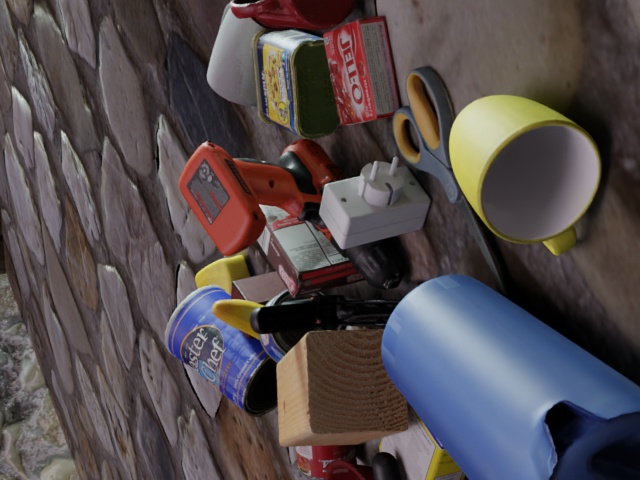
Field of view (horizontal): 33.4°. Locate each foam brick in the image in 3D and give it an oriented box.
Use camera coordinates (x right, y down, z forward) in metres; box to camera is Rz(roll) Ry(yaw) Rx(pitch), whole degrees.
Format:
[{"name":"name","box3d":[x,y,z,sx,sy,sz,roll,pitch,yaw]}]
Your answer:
[{"name":"foam brick","box3d":[-0.058,0.073,1.236,0.051,0.078,0.053,50,144,48]}]

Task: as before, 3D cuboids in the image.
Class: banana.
[{"name":"banana","box3d":[-0.041,0.128,1.197,0.197,0.069,0.037,55,162,-22]}]

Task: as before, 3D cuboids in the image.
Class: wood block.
[{"name":"wood block","box3d":[0.015,0.146,1.020,0.206,0.090,0.091,125,143,-73]}]

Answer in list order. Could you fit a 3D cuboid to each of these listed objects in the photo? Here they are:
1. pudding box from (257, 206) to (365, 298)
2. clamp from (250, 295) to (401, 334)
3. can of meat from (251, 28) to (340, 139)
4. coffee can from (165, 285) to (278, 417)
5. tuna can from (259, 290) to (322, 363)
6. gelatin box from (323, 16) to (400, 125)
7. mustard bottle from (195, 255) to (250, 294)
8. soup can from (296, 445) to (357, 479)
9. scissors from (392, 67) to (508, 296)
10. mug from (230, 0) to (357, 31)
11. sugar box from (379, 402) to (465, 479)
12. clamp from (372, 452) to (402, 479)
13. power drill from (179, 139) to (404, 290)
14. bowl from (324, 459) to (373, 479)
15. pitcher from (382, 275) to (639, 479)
[{"name":"pudding box","box3d":[-0.007,0.001,1.067,0.113,0.089,0.039,57,149,39]},{"name":"clamp","box3d":[0.000,0.072,1.037,0.210,0.164,0.036,171,98,-76]},{"name":"can of meat","box3d":[-0.022,-0.156,1.057,0.084,0.057,0.102,33,132,55]},{"name":"coffee can","box3d":[-0.103,0.132,1.286,0.140,0.102,0.103,33,136,30]},{"name":"tuna can","box3d":[-0.022,0.095,1.156,0.034,0.086,0.086,-40,66,63]},{"name":"gelatin box","box3d":[0.037,-0.151,0.959,0.073,0.030,0.089,2,105,66]},{"name":"mustard bottle","box3d":[-0.105,0.123,1.391,0.096,0.058,0.191,-32,73,53]},{"name":"soup can","box3d":[0.005,0.205,1.179,0.069,0.068,0.102,31,130,59]},{"name":"scissors","box3d":[0.103,-0.043,0.887,0.096,0.016,0.202,149,106,-68]},{"name":"mug","box3d":[-0.026,-0.228,0.959,0.082,0.117,0.093,24,137,56]},{"name":"sugar box","box3d":[0.102,0.165,0.966,0.176,0.048,0.093,102,149,-41]},{"name":"clamp","box3d":[0.069,0.296,0.989,0.120,0.039,0.171,111,146,-52]},{"name":"power drill","box3d":[-0.024,-0.024,0.978,0.184,0.187,0.057,53,121,29]},{"name":"bowl","box3d":[0.063,0.300,1.113,0.162,0.055,0.162,44,140,52]},{"name":"pitcher","box3d":[0.147,0.127,0.762,0.243,0.144,0.149,-136,51,-57]}]
